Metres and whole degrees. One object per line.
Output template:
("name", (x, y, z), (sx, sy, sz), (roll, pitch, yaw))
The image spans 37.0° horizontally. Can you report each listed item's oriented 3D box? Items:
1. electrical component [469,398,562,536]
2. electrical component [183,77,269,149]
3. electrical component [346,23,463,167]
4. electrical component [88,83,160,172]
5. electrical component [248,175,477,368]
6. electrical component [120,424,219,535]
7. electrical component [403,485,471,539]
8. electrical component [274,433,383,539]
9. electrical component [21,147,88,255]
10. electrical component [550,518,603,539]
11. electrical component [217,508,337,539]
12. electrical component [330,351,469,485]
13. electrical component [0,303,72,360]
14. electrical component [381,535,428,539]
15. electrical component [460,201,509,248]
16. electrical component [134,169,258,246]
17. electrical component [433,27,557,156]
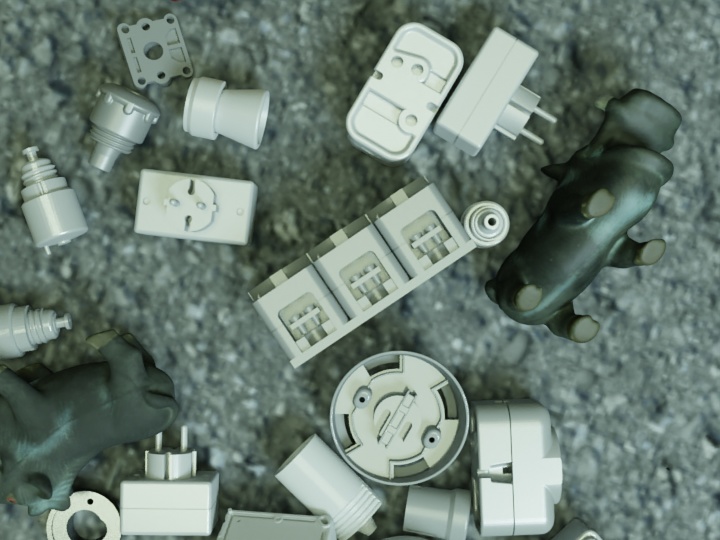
("electrical component", (0.114, 0.144, 0.791), (0.059, 0.054, 0.095), (-2, 90, -1))
("electrical component", (-0.098, -0.116, 0.794), (0.055, 0.045, 0.045), (12, 90, 0))
("electrical component", (0.031, -0.126, 0.788), (0.054, 0.059, 0.095), (31, 90, 0))
("electrical component", (-0.180, -0.103, 0.795), (0.048, 0.048, 0.062), (27, 97, 0))
("electrical component", (0.000, 0.000, 0.772), (0.150, 0.089, 0.061), (-34, 90, -1))
("electrical component", (-0.139, 0.152, 0.792), (0.066, 0.047, 0.076), (1, 89, 0))
("electrical component", (0.057, 0.180, 0.798), (0.046, 0.040, 0.040), (8, 90, 5))
("electrical component", (-0.020, 0.165, 0.795), (0.081, 0.043, 0.043), (45, 89, -1))
("electrical component", (-0.231, -0.053, 0.795), (0.040, 0.040, 0.078), (-20, 90, -1))
("electrical component", (0.161, 0.260, 0.790), (0.109, 0.056, 0.108), (-42, 90, 0))
("electrical component", (-0.067, 0.216, 0.774), (0.096, 0.061, 0.061), (2, 127, 12))
("electrical component", (0.028, 0.106, 0.785), (0.099, 0.064, 0.099), (0, 90, -1))
("electrical component", (-0.253, 0.044, 0.795), (0.078, 0.040, 0.040), (-10, 90, -1))
("electrical component", (0.033, 0.247, 0.784), (0.108, 0.060, 0.108), (0, 100, 2))
("electrical component", (0.093, -0.034, 0.787), (0.035, 0.061, 0.035), (0, 90, 0))
("electrical component", (-0.121, -0.046, 0.778), (0.083, 0.076, 0.047), (7, 90, -1))
("electrical component", (0.108, -0.121, 0.795), (0.076, 0.047, 0.083), (31, 89, 1))
